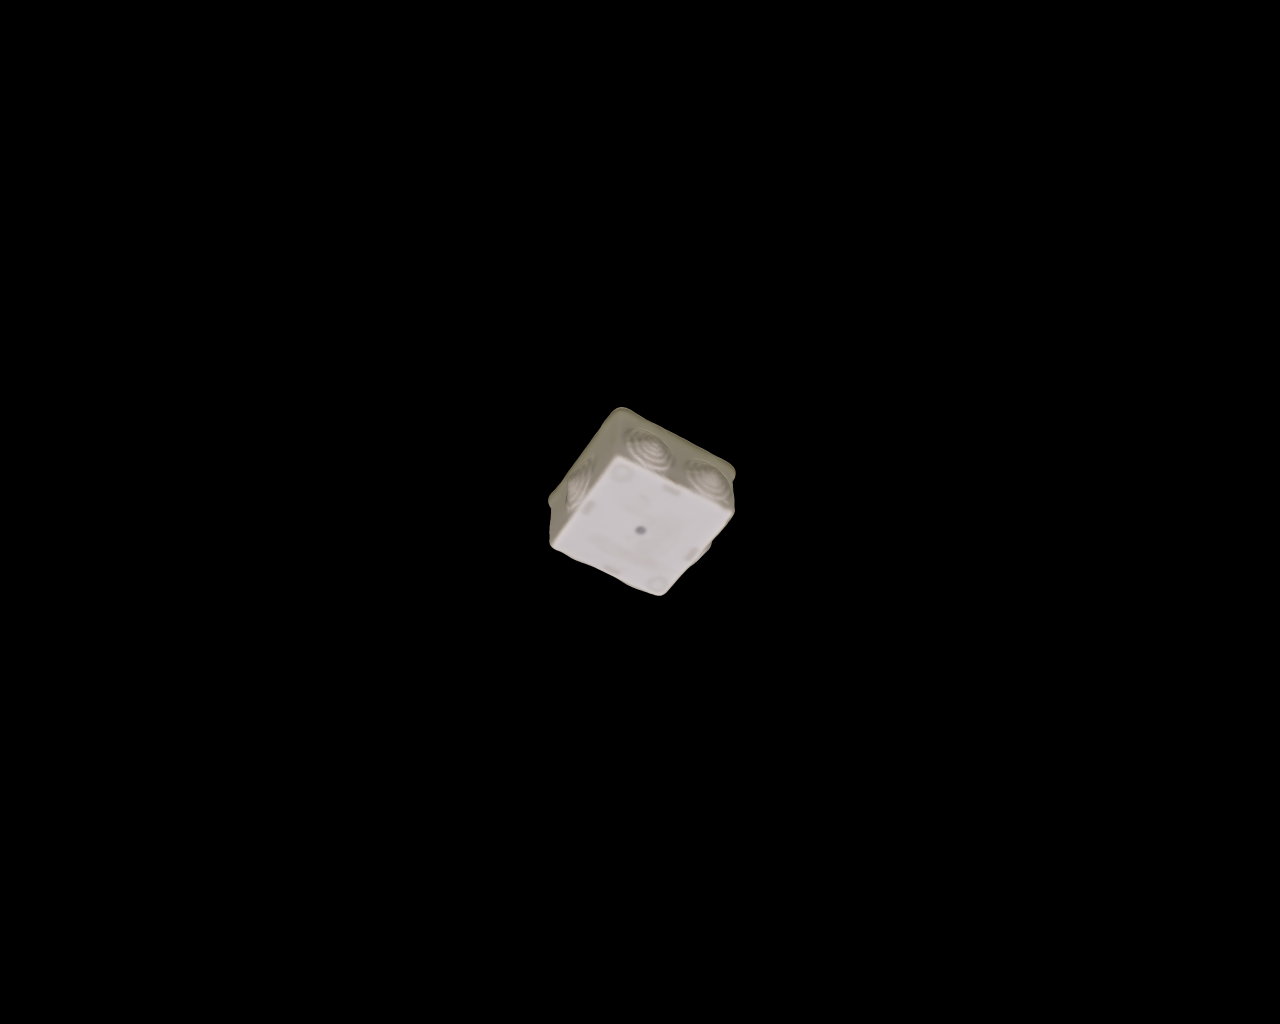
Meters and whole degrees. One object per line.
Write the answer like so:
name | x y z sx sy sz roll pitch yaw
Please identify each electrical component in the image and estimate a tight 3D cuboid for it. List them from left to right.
electrical component | 0.001 -0.003 0.650 0.100 0.099 0.048 27 33 -19
